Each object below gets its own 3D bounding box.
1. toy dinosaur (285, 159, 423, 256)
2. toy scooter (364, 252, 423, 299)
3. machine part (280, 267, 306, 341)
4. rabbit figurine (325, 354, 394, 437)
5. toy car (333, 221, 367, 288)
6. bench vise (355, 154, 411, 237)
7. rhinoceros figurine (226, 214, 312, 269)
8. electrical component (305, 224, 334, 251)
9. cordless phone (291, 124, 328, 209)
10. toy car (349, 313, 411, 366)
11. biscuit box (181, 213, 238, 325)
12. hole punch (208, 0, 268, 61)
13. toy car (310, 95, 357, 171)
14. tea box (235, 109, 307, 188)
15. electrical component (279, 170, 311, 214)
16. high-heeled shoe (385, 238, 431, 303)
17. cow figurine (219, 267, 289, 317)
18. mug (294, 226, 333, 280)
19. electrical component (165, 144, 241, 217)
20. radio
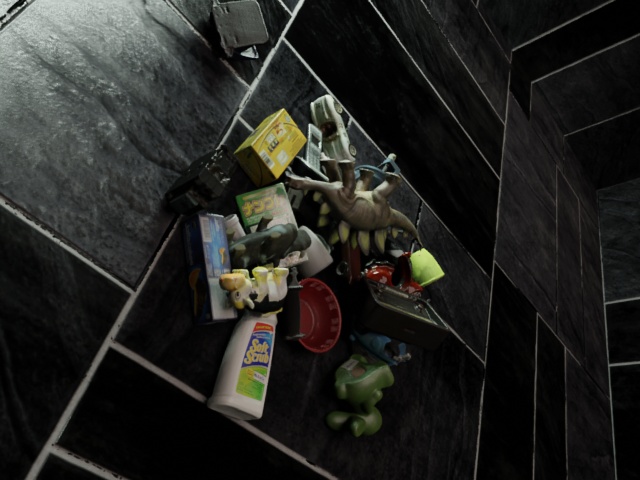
[{"bbox_3d":[0.107,-0.068,1.252,0.471,0.105,0.198,11,95,-39],"label":"toy dinosaur"},{"bbox_3d":[0.182,0.091,1.370,0.184,0.075,0.135,9,83,-18],"label":"toy scooter"},{"bbox_3d":[-0.058,0.130,1.061,0.039,0.084,0.139,6,67,-29],"label":"machine part"},{"bbox_3d":[0.095,0.365,1.182,0.159,0.121,0.170,-34,116,-45],"label":"rabbit figurine"},{"bbox_3d":[0.071,0.026,1.332,0.089,0.053,0.202,31,49,-47],"label":"toy car"},{"bbox_3d":[0.164,-0.130,1.445,0.223,0.129,0.240,45,55,-21],"label":"bench vise"},{"bbox_3d":[-0.106,0.015,1.070,0.190,0.112,0.073,-16,44,-25],"label":"rhinoceros figurine"},{"bbox_3d":[-0.003,-0.004,1.284,0.094,0.021,0.063,58,41,-12],"label":"electrical component"},{"bbox_3d":[0.000,-0.184,1.315,0.146,0.089,0.184,33,48,-36],"label":"cordless phone"},{"bbox_3d":[0.131,0.248,1.268,0.162,0.103,0.109,42,19,28],"label":"toy car"},{"bbox_3d":[-0.207,0.053,0.999,0.059,0.063,0.202,3,73,-48],"label":"biscuit box"},{"bbox_3d":[-0.191,-0.471,1.222,0.116,0.092,0.142,-14,88,-20],"label":"hole punch"},{"bbox_3d":[0.034,-0.273,1.393,0.056,0.074,0.201,-16,87,-54],"label":"toy car"},{"bbox_3d":[-0.110,-0.207,1.207,0.098,0.068,0.170,53,42,-20],"label":"tea box"},{"bbox_3d":[-0.066,-0.090,1.206,0.075,0.119,0.048,13,20,-19],"label":"electrical component"},{"bbox_3d":[0.194,0.123,1.446,0.145,0.086,0.249,-31,80,-19],"label":"high-heeled shoe"},{"bbox_3d":[-0.123,0.098,0.982,0.167,0.068,0.098,-2,92,-59],"label":"cow figurine"},{"bbox_3d":[-0.024,0.019,1.208,0.109,0.081,0.107,-37,96,-41],"label":"mug"},{"bbox_3d":[-0.223,-0.106,1.004,0.058,0.115,0.134,47,44,-23],"label":"electrical component"},{"bbox_3d":[0.185,0.172,1.270,0.229,0.073,0.131,24,20,-28],"label":"radio"}]
